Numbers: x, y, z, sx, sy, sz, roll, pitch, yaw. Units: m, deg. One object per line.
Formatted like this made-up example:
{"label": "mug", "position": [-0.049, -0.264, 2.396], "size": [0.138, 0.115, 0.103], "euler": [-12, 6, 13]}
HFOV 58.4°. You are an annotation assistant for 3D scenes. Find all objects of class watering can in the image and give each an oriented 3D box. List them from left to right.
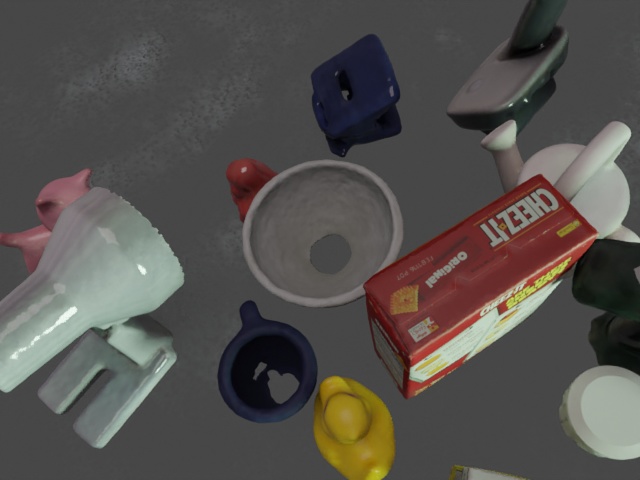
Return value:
{"label": "watering can", "position": [0.225, -0.043, 0.538], "size": [0.172, 0.194, 0.101], "euler": [22, 72, 16]}

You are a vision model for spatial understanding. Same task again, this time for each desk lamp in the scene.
{"label": "desk lamp", "position": [-0.211, 0.078, 0.533], "size": [0.117, 0.214, 0.203], "euler": [32, 74, 19]}

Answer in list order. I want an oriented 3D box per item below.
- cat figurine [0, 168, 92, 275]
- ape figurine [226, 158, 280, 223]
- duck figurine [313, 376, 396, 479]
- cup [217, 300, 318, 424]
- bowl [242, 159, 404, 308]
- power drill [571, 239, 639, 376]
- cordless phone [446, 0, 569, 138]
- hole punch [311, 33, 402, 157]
{"label": "cat figurine", "position": [-0.295, -0.021, 0.640], "size": [0.128, 0.118, 0.067], "euler": [-28, 66, -5]}
{"label": "ape figurine", "position": [-0.078, -0.062, 0.643], "size": [0.076, 0.092, 0.078], "euler": [6, 68, 10]}
{"label": "duck figurine", "position": [0.029, 0.173, 0.531], "size": [0.077, 0.086, 0.104], "euler": [-26, 66, -4]}
{"label": "cup", "position": [-0.048, 0.123, 0.558], "size": [0.091, 0.095, 0.117], "euler": [-22, 66, -2]}
{"label": "bowl", "position": [0.006, 0.002, 0.614], "size": [0.167, 0.075, 0.167], "euler": [-3, 67, 6]}
{"label": "power drill", "position": [0.317, 0.070, 0.470], "size": [0.229, 0.209, 0.076], "euler": [16, 70, 14]}
{"label": "cordless phone", "position": [0.210, -0.206, 0.615], "size": [0.094, 0.185, 0.148], "euler": [33, 75, 19]}
{"label": "hole punch", "position": [0.040, -0.170, 0.674], "size": [0.101, 0.091, 0.108], "euler": [-16, 66, 1]}
